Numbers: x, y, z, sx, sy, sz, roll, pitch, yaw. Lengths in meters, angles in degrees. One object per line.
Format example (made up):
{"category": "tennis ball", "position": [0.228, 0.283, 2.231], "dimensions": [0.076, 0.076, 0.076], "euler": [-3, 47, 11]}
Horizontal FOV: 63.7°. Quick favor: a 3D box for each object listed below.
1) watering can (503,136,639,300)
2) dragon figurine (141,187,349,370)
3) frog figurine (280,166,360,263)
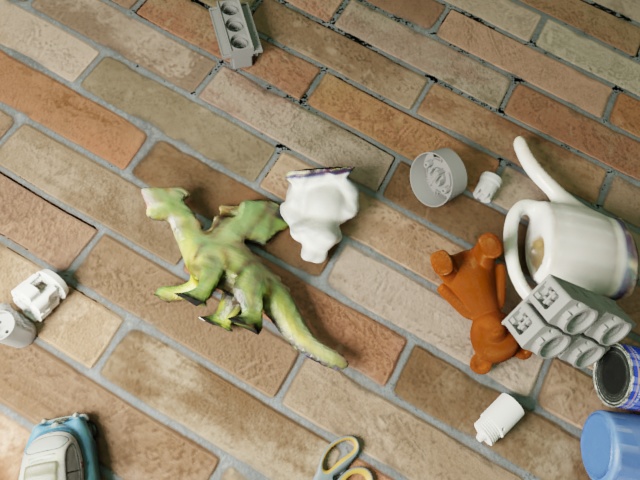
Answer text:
{"category": "watering can", "position": [0.437, -0.026, 0.913], "dimensions": [0.224, 0.102, 0.354], "euler": [12, 65, -3]}
{"category": "dragon figurine", "position": [-0.113, 0.031, 0.843], "dimensions": [0.409, 0.120, 0.248], "euler": [25, 60, -6]}
{"category": "frog figurine", "position": [0.003, -0.045, 0.886], "dimensions": [0.138, 0.123, 0.158], "euler": [-7, 100, -20]}
